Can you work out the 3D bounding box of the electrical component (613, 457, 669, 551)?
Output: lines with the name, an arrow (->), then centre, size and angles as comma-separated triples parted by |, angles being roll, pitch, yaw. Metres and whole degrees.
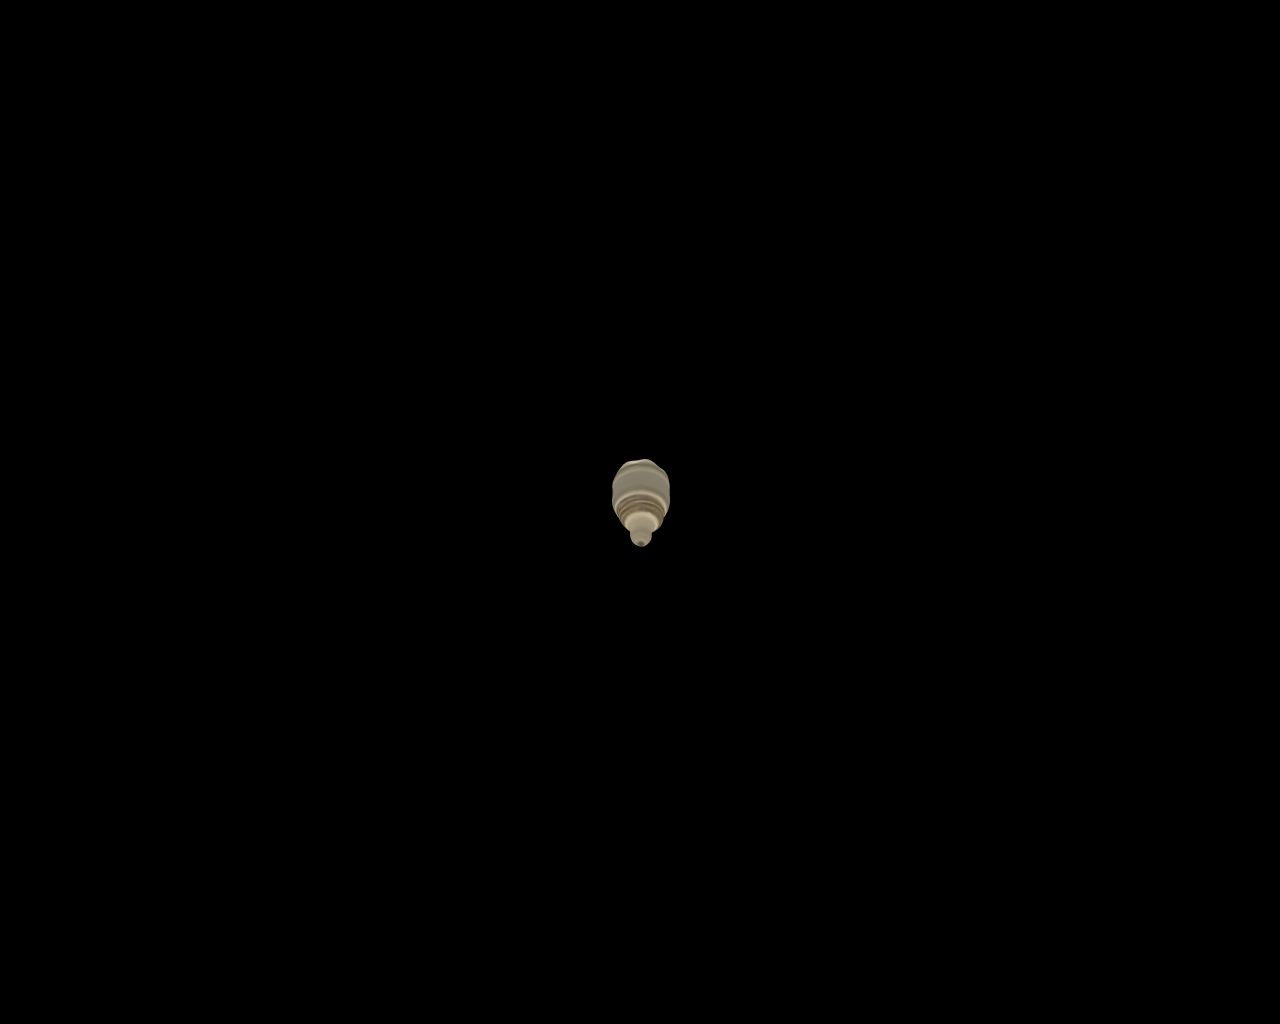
electrical component -> 0.001, -0.003, 0.650 | 0.035, 0.061, 0.035 | 0, -44, 0
